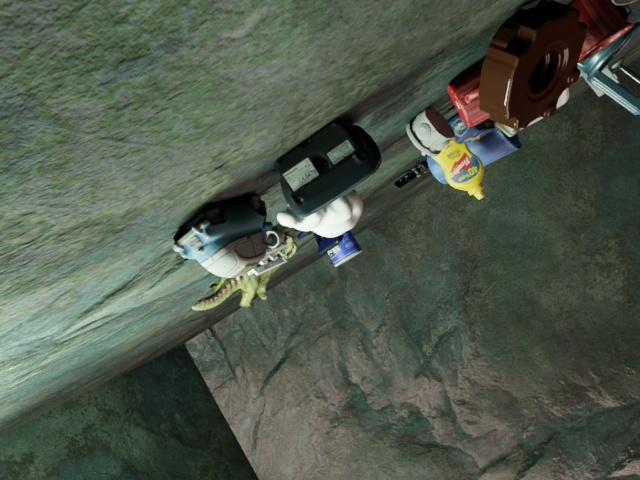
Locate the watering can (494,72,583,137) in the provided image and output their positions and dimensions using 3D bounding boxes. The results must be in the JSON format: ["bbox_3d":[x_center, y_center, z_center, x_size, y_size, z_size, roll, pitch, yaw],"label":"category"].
[{"bbox_3d":[0.511,-0.342,1.200,0.223,0.104,0.349,-33,177,13],"label":"watering can"}]

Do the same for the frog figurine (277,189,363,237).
[{"bbox_3d":[0.003,-0.049,0.978,0.136,0.121,0.162,-12,-162,35],"label":"frog figurine"}]

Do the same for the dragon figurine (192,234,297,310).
[{"bbox_3d":[-0.169,0.068,1.392,0.240,0.123,0.412,-51,171,15],"label":"dragon figurine"}]
